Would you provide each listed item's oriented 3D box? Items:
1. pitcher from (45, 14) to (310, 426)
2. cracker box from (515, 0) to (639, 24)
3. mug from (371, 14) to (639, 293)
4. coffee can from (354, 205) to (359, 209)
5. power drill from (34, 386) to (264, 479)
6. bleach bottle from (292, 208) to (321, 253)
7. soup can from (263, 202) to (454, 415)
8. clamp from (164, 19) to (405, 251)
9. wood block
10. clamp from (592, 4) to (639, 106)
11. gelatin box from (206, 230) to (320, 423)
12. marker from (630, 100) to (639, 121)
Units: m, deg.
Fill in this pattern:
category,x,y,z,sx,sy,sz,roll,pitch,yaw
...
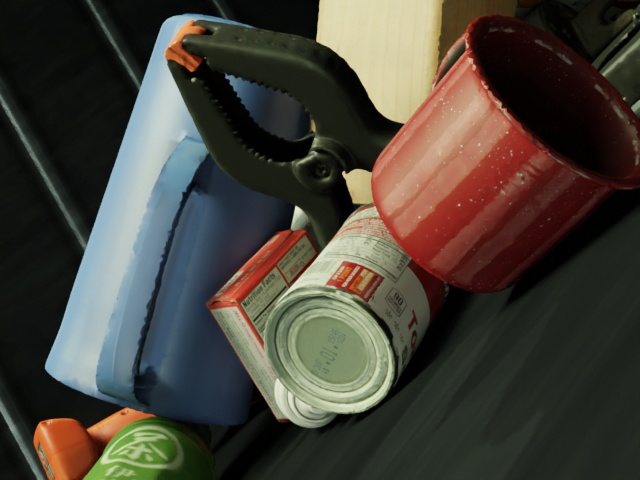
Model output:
category,x,y,z,sx,sy,sz,roll,pitch,yaw
pitcher,-0.079,-0.013,0.667,0.149,0.144,0.243,17,92,51
cracker box,0.154,-0.165,0.760,0.163,0.072,0.214,-3,-28,-36
mug,0.072,-0.041,0.449,0.082,0.093,0.117,-50,41,37
coffee can,0.039,-0.033,1.053,0.140,0.103,0.103,-46,2,-24
power drill,-0.120,0.131,0.819,0.187,0.057,0.185,-21,-13,-23
bleach bottle,-0.005,0.001,0.821,0.103,0.068,0.251,-63,12,13
soup can,0.022,0.030,0.524,0.069,0.068,0.102,-44,2,34
clamp,0.003,-0.037,0.575,0.165,0.210,0.036,-52,11,36
wood block,0.059,-0.122,0.650,0.090,0.206,0.090,7,3,38
clamp,0.199,-0.127,0.578,0.171,0.039,0.120,-51,-1,-23
gelatin box,-0.017,0.049,0.624,0.030,0.089,0.073,-11,27,44
marker,0.165,-0.074,0.450,0.121,0.020,0.020,-45,2,16
